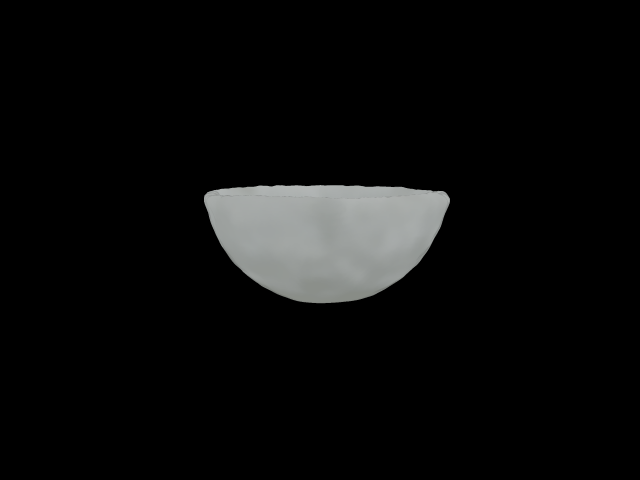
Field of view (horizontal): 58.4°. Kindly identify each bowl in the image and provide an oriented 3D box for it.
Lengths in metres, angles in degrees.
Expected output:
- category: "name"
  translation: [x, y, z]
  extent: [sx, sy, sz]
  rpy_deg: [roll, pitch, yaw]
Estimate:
- category: "bowl"
  translation: [0.004, 0.001, 0.400]
  extent: [0.167, 0.075, 0.167]
  rpy_deg: [0, 8, 0]
